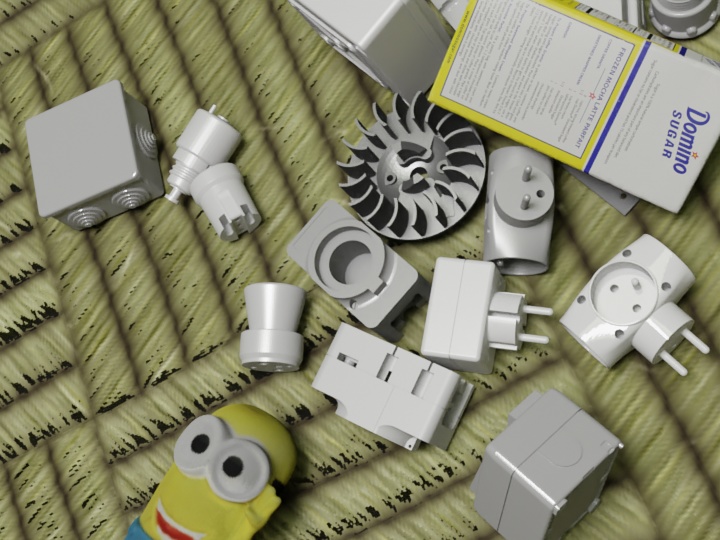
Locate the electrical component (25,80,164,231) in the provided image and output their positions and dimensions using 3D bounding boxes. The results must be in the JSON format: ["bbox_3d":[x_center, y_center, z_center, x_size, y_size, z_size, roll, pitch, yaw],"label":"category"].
[{"bbox_3d":[-0.207,-0.087,0.844,0.100,0.048,0.099,-21,68,14],"label":"electrical component"}]

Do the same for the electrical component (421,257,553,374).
[{"bbox_3d":[0.086,0.032,0.699,0.077,0.047,0.065,6,76,19],"label":"electrical component"}]

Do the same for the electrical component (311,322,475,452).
[{"bbox_3d":[0.020,0.081,0.707,0.089,0.050,0.055,23,83,25],"label":"electrical component"}]

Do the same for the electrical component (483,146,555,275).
[{"bbox_3d":[0.105,-0.043,0.698,0.043,0.079,0.077,4,75,4],"label":"electrical component"}]

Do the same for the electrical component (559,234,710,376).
[{"bbox_3d":[0.179,0.031,0.666,0.077,0.044,0.079,-46,64,2],"label":"electrical component"}]

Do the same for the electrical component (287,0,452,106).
[{"bbox_3d":[0.002,-0.181,0.762,0.109,0.109,0.056,42,94,26],"label":"electrical component"}]

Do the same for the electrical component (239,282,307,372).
[{"bbox_3d":[-0.061,0.041,0.753,0.045,0.045,0.055,-3,73,20],"label":"electrical component"}]

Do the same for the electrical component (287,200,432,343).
[{"bbox_3d":[0.000,0.000,0.736,0.089,0.056,0.050,41,91,26],"label":"electrical component"}]

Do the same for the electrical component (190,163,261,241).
[{"bbox_3d":[-0.099,-0.050,0.798,0.040,0.040,0.046,-34,71,8],"label":"electrical component"}]

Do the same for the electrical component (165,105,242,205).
[{"bbox_3d":[-0.122,-0.085,0.817,0.040,0.040,0.078,30,86,26],"label":"electrical component"}]

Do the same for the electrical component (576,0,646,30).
[{"bbox_3d":[0.143,-0.169,0.731,0.096,0.061,0.061,-4,73,19],"label":"electrical component"}]

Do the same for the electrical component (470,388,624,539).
[{"bbox_3d":[0.106,0.124,0.642,0.062,0.096,0.061,-37,61,-25],"label":"electrical component"}]

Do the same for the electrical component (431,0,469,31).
[{"bbox_3d":[0.086,-0.196,0.770,0.055,0.048,0.066,-40,64,13],"label":"electrical component"}]

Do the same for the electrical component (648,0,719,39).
[{"bbox_3d":[0.213,-0.185,0.709,0.048,0.062,0.048,-6,72,19],"label":"electrical component"}]
